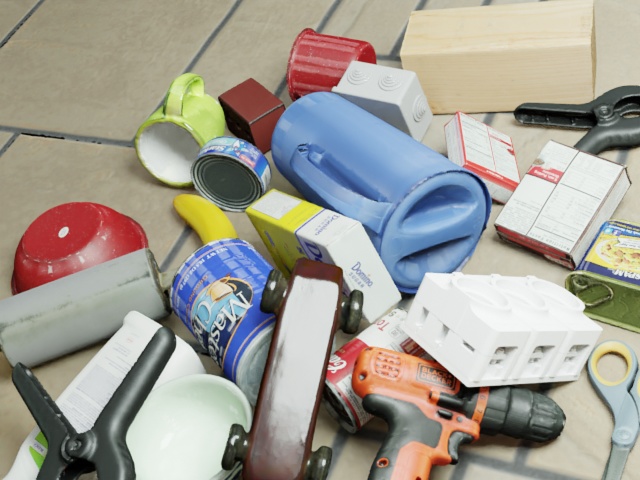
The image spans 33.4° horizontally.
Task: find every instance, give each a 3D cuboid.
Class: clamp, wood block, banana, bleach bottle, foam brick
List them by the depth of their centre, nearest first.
[{"bbox_3d":[-0.190,0.173,0.907,0.165,0.036,0.210,-21,54,13],"label":"clamp"},{"bbox_3d":[-0.222,0.183,0.981,0.103,0.068,0.250,26,61,36],"label":"bleach bottle"},{"bbox_3d":[0.299,-0.115,1.128,0.171,0.039,0.120,-12,55,10],"label":"clamp"},{"bbox_3d":[-0.119,0.008,1.138,0.069,0.037,0.198,-15,44,1],"label":"banana"},{"bbox_3d":[0.205,-0.207,1.210,0.206,0.091,0.090,0,46,18],"label":"wood block"},{"bbox_3d":[-0.077,-0.147,1.268,0.051,0.053,0.078,-33,45,-15],"label":"foam brick"}]

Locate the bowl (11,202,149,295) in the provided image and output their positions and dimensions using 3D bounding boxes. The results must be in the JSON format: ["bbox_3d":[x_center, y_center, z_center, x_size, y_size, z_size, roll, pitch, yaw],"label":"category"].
[{"bbox_3d":[-0.274,0.009,1.175,0.162,0.055,0.162,-9,45,9],"label":"bowl"}]

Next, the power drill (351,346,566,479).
[{"bbox_3d":[0.103,0.185,0.856,0.184,0.057,0.187,15,53,0],"label":"power drill"}]

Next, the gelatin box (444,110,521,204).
[{"bbox_3d":[0.169,-0.086,1.117,0.073,0.030,0.089,22,41,-22],"label":"gelatin box"}]

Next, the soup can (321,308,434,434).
[{"bbox_3d":[0.049,0.116,0.954,0.102,0.068,0.069,-35,46,-16],"label":"soup can"}]

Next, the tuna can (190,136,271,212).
[{"bbox_3d":[-0.097,-0.073,1.177,0.086,0.086,0.033,4,46,21],"label":"tuna can"}]

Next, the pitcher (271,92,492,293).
[{"bbox_3d":[0.043,-0.062,1.084,0.145,0.149,0.243,-33,43,-15],"label":"pitcher"}]

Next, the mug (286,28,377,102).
[{"bbox_3d":[0.013,-0.190,1.263,0.082,0.093,0.117,13,70,22],"label":"mug"}]

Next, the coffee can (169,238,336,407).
[{"bbox_3d":[-0.065,0.076,1.006,0.102,0.103,0.140,-33,45,-15],"label":"coffee can"}]

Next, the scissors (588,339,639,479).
[{"bbox_3d":[0.240,0.153,0.894,0.096,0.016,0.201,24,57,37],"label":"scissors"}]

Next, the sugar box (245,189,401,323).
[{"bbox_3d":[-0.001,0.012,1.018,0.048,0.093,0.176,-37,26,-14],"label":"sugar box"}]

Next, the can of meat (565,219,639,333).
[{"bbox_3d":[0.287,0.032,0.971,0.102,0.057,0.083,17,51,30],"label":"can of meat"}]

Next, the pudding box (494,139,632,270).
[{"bbox_3d":[0.238,-0.036,1.049,0.090,0.039,0.113,26,76,34],"label":"pudding box"}]
